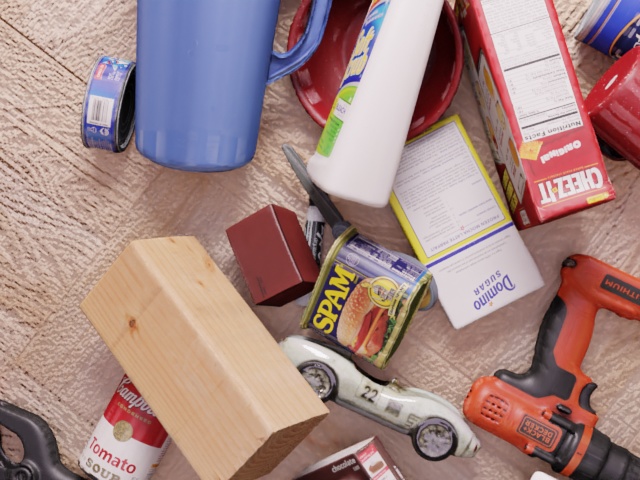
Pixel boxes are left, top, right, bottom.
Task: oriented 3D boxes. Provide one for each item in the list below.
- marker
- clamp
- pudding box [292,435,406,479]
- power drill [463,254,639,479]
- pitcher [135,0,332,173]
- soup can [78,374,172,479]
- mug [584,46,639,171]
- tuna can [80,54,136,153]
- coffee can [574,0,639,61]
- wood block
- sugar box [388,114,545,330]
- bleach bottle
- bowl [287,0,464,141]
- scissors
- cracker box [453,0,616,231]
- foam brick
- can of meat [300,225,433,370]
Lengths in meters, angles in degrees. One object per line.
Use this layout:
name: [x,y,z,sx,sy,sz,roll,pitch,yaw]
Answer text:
marker: [-0.006,0.001,0.987,0.020,0.020,0.121,7,88,3]
clamp: [-0.256,0.216,0.981,0.120,0.039,0.171,-26,87,1]
pudding box: [0.031,0.231,0.938,0.114,0.039,0.090,-37,87,43]
power drill: [0.245,0.120,0.953,0.184,0.057,0.187,27,89,3]
pitcher: [-0.086,-0.185,0.917,0.149,0.144,0.243,21,114,33]
soup can: [-0.166,0.171,0.965,0.068,0.068,0.102,29,90,3]
mug: [0.270,-0.105,0.908,0.081,0.117,0.093,38,64,-5]
tuna can: [-0.188,-0.122,0.966,0.034,0.086,0.086,12,89,1]
coffee can: [0.311,-0.188,0.937,0.140,0.103,0.103,30,90,3]
wood block: [-0.101,0.102,0.914,0.091,0.090,0.206,-48,69,24]
sugar box: [0.122,-0.017,0.969,0.093,0.048,0.176,-26,91,3]
bleach bottle: [0.059,-0.158,0.884,0.068,0.102,0.251,15,102,-12]
bowl: [0.054,-0.167,0.957,0.162,0.055,0.162,5,104,19]
scissors: [0.040,-0.004,0.955,0.096,0.016,0.202,-15,102,32]
cracker box: [0.177,-0.121,0.911,0.072,0.164,0.214,-17,87,3]
foam brick: [-0.041,0.015,0.960,0.053,0.051,0.078,-27,76,19]
can of meat: [0.041,0.052,0.933,0.084,0.057,0.102,29,121,13]
